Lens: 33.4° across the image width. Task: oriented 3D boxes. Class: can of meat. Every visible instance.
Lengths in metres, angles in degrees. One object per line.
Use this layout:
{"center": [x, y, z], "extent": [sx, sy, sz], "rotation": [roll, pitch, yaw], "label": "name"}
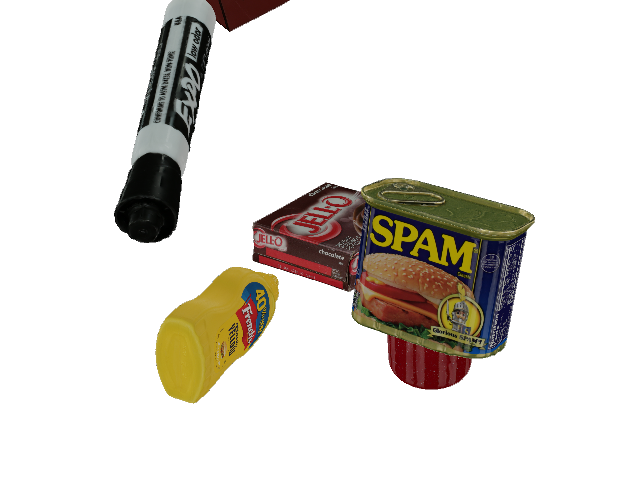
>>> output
{"center": [0.070, 0.017, 0.646], "extent": [0.102, 0.084, 0.057], "rotation": [18, 23, 29], "label": "can of meat"}

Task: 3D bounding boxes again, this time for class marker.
{"center": [-0.050, -0.043, 0.355], "extent": [0.020, 0.020, 0.121], "rotation": [0, 43, 2], "label": "marker"}

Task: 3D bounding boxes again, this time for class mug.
{"center": [0.115, 0.083, 1.032], "extent": [0.117, 0.081, 0.093], "rotation": [-29, 43, -30], "label": "mug"}

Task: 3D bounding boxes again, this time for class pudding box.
{"center": [0.013, -0.005, 0.846], "extent": [0.090, 0.039, 0.113], "rotation": [17, 26, 27], "label": "pudding box"}

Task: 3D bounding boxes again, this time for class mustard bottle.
{"center": [-0.095, 0.081, 1.102], "extent": [0.058, 0.096, 0.191], "rotation": [12, 28, 23], "label": "mustard bottle"}

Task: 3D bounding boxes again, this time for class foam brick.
{"center": [-0.066, -0.228, 0.928], "extent": [0.078, 0.051, 0.053], "rotation": [-32, 48, -15], "label": "foam brick"}
